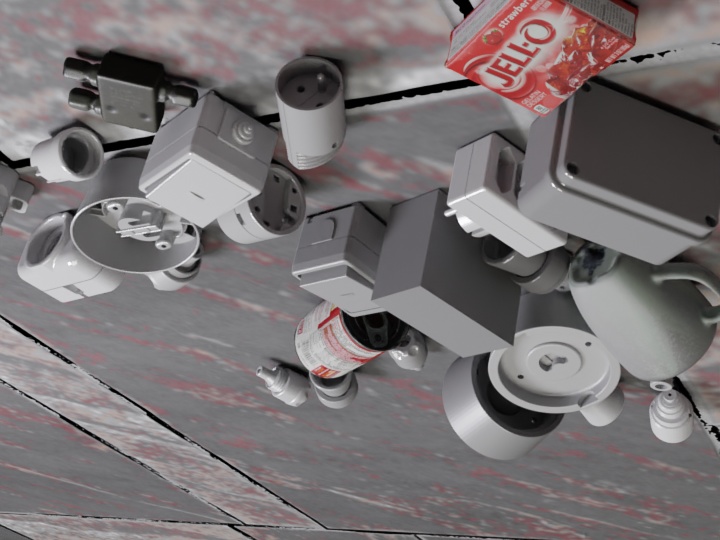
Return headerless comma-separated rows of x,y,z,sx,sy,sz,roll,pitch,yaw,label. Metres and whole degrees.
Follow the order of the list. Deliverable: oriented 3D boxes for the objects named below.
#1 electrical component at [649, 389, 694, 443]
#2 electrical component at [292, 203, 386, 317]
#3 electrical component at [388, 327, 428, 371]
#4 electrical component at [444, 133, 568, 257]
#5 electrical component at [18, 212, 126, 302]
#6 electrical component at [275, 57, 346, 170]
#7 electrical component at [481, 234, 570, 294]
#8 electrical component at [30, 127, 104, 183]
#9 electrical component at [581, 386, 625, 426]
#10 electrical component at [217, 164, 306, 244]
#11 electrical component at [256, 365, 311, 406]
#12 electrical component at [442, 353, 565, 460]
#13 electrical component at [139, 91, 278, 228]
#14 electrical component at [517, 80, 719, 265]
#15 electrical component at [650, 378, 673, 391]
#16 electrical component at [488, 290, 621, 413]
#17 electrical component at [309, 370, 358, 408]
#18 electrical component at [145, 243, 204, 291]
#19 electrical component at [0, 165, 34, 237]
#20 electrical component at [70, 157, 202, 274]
0.294,0.133,1.016,0.040,0.040,0.078,2,151,19,electrical component
0.000,0.000,0.867,0.062,0.061,0.096,-13,143,39,electrical component
0.048,0.079,1.024,0.035,0.035,0.061,2,153,20,electrical component
0.093,-0.046,0.758,0.083,0.047,0.076,30,148,-30,electrical component
-0.258,-0.012,0.960,0.095,0.053,0.059,-12,144,38,electrical component
-0.031,-0.099,0.715,0.043,0.043,0.081,9,152,7,electrical component
0.125,-0.012,0.811,0.055,0.045,0.045,32,147,-33,electrical component
-0.226,-0.086,0.826,0.046,0.040,0.040,-6,148,43,electrical component
0.213,0.113,1.014,0.065,0.044,0.044,36,144,-29,electrical component
-0.077,-0.048,0.818,0.055,0.055,0.047,32,151,-32,electrical component
-0.085,0.121,1.158,0.061,0.035,0.035,32,147,-29,electrical component
0.136,0.111,0.973,0.108,0.108,0.060,20,145,-14,electrical component
-0.106,-0.077,0.768,0.062,0.061,0.096,29,148,-29,electrical component
0.164,-0.060,0.669,0.113,0.078,0.057,19,155,-12,electrical component
0.251,0.068,0.889,0.048,0.062,0.048,10,152,5,electrical component
0.164,0.063,0.909,0.108,0.060,0.108,5,134,5,electrical component
-0.026,0.114,1.108,0.045,0.045,0.055,7,152,11,electrical component
-0.158,-0.009,0.937,0.043,0.043,0.062,28,147,-27,electrical component
-0.322,-0.056,0.901,0.078,0.057,0.058,21,151,-16,electrical component
-0.173,-0.043,0.857,0.099,0.064,0.099,10,153,5,electrical component
